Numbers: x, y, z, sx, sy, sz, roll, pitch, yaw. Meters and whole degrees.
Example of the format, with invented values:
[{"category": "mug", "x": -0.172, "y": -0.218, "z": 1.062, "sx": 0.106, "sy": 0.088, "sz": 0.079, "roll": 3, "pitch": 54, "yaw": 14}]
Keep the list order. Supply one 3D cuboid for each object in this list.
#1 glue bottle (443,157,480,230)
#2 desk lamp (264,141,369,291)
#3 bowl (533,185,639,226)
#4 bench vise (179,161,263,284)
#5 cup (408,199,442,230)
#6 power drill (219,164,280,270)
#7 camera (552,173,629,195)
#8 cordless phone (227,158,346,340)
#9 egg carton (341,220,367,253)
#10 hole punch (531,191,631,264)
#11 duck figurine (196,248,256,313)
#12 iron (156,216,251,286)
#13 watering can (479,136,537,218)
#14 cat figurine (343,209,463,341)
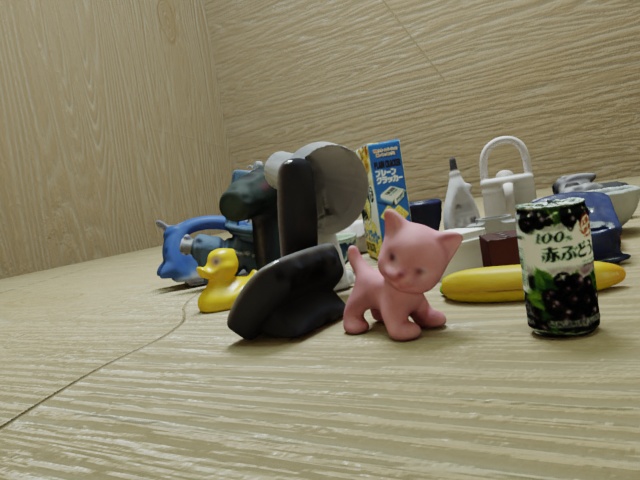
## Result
[{"category": "glue bottle", "x": 0.292, "y": -0.088, "z": 1.209, "sx": 0.078, "sy": 0.173, "sz": 0.037, "roll": -10, "pitch": 5, "yaw": -12}, {"category": "desk lamp", "x": -0.018, "y": -0.028, "z": 0.819, "sx": 0.118, "sy": 0.213, "sz": 0.202, "roll": -12, "pitch": 5, "yaw": -27}, {"category": "bowl", "x": 0.444, "y": -0.042, "z": 0.953, "sx": 0.167, "sy": 0.075, "sz": 0.167, "roll": -9, "pitch": 5, "yaw": 1}, {"category": "bench vise", "x": -0.152, "y": -0.028, "z": 1.051, "sx": 0.208, "sy": 0.220, "sz": 0.121, "roll": -11, "pitch": 5, "yaw": -25}, {"category": "cup", "x": 0.211, "y": -0.034, "z": 1.189, "sx": 0.091, "sy": 0.095, "sz": 0.118, "roll": -9, "pitch": 5, "yaw": 7}, {"category": "power drill", "x": -0.083, "y": -0.028, "z": 0.977, "sx": 0.075, "sy": 0.208, "sz": 0.230, "roll": -7, "pitch": 5, "yaw": 24}, {"category": "camera", "x": 0.533, "y": -0.083, "z": 1.114, "sx": 0.136, "sy": 0.101, "sz": 0.143, "roll": -8, "pitch": 5, "yaw": 9}, {"category": "cordless phone", "x": -0.042, "y": 0.006, "z": 0.620, "sx": 0.094, "sy": 0.185, "sz": 0.148, "roll": -7, "pitch": 5, "yaw": 28}, {"category": "egg carton", "x": 0.083, "y": -0.007, "z": 1.270, "sx": 0.151, "sy": 0.069, "sz": 0.107, "roll": -13, "pitch": 6, "yaw": -38}, {"category": "hole punch", "x": 0.325, "y": -0.014, "z": 0.731, "sx": 0.108, "sy": 0.091, "sz": 0.101, "roll": -8, "pitch": 5, "yaw": 18}, {"category": "duck figurine", "x": -0.134, "y": 0.054, "z": 0.840, "sx": 0.105, "sy": 0.086, "sz": 0.077, "roll": -12, "pitch": 6, "yaw": -34}, {"category": "iron", "x": -0.210, "y": 0.011, "z": 1.183, "sx": 0.259, "sy": 0.141, "sz": 0.118, "roll": -11, "pitch": 5, "yaw": -21}, {"category": "watering can", "x": 0.358, "y": -0.101, "z": 1.102, "sx": 0.101, "sy": 0.194, "sz": 0.173, "roll": -10, "pitch": 5, "yaw": -5}, {"category": "cat figurine", "x": 0.072, "y": 0.028, "z": 0.539, "sx": 0.067, "sy": 0.118, "sz": 0.127, "roll": -13, "pitch": 6, "yaw": -40}]
